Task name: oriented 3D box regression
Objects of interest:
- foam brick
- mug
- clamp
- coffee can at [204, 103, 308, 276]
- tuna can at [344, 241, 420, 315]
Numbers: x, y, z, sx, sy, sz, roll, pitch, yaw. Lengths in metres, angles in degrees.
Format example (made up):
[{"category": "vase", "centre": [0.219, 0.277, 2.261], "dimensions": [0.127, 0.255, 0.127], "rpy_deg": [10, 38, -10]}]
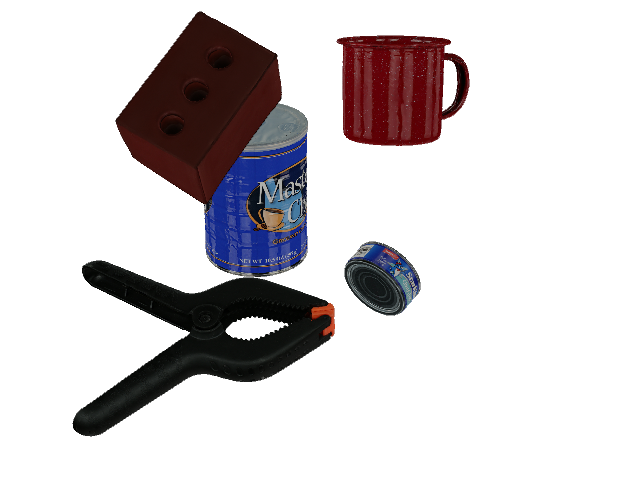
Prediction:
[{"category": "foam brick", "centre": [-0.063, -0.070, 0.571], "dimensions": [0.053, 0.078, 0.051], "rpy_deg": [31, -14, 10]}, {"category": "mug", "centre": [0.070, -0.125, 0.880], "dimensions": [0.117, 0.081, 0.093], "rpy_deg": [-7, 17, -25]}, {"category": "clamp", "centre": [-0.095, 0.065, 0.843], "dimensions": [0.210, 0.164, 0.036], "rpy_deg": [-11, -42, -8]}, {"category": "coffee can", "centre": [-0.063, -0.051, 1.034], "dimensions": [0.103, 0.140, 0.103], "rpy_deg": [0, 30, 0]}, {"category": "tuna can", "centre": [0.070, 0.044, 1.219], "dimensions": [0.086, 0.086, 0.033], "rpy_deg": [0, 39, 49]}]
